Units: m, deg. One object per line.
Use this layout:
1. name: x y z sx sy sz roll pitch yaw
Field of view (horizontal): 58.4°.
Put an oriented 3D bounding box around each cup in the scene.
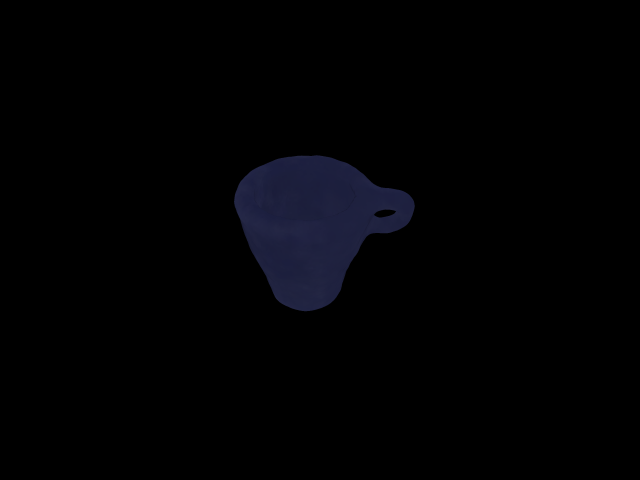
1. cup: 0.004 0.001 0.400 0.117 0.095 0.091 0 39 0
